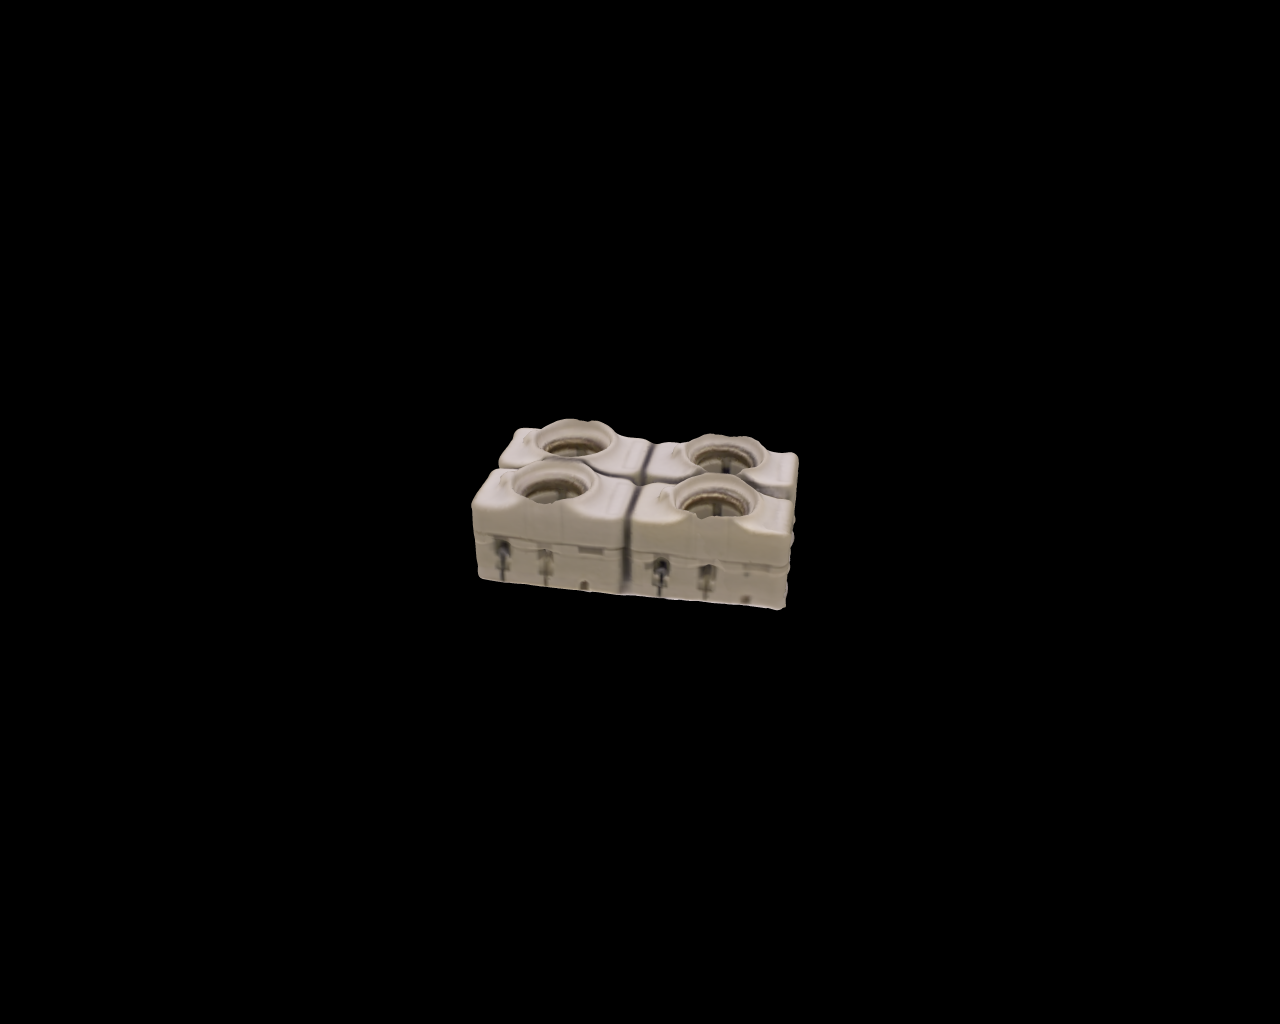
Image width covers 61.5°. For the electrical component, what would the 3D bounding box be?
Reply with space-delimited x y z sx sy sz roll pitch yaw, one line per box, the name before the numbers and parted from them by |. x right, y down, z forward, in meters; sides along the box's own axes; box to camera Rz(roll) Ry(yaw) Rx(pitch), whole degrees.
electrical component | 0.001 -0.003 0.650 0.186 0.060 0.106 6 32 9
